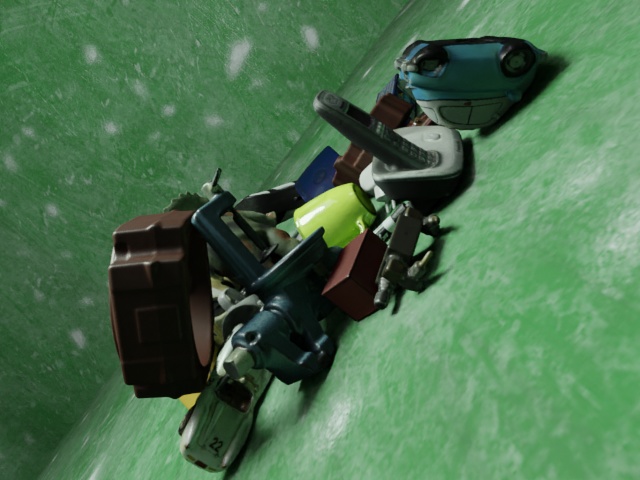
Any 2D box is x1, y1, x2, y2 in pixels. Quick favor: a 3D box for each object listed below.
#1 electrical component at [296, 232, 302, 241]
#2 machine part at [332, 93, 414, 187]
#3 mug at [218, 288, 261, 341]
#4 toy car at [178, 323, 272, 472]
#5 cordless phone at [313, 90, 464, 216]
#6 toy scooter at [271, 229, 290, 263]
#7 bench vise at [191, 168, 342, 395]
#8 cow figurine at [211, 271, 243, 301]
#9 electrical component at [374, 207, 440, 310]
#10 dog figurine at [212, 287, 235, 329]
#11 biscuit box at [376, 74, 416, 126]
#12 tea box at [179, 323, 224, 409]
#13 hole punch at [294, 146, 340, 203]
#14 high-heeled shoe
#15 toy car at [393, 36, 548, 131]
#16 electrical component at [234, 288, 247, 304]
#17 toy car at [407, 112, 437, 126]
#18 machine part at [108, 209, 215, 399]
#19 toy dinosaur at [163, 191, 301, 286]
[{"bbox_3d":[-0.002,-0.003,0.882,0.119,0.048,0.075,-37,20,54],"label":"electrical component"},{"bbox_3d":[0.083,-0.151,0.872,0.179,0.056,0.179,-56,-5,-8],"label":"machine part"},{"bbox_3d":[-0.105,0.114,0.808,0.081,0.109,0.107,-52,0,8],"label":"mug"},{"bbox_3d":[-0.109,0.188,0.672,0.056,0.073,0.202,-47,14,39],"label":"toy car"},{"bbox_3d":[0.075,-0.121,0.628,0.088,0.184,0.147,-50,12,33],"label":"cordless phone"},{"bbox_3d":[-0.112,0.019,1.036,0.184,0.075,0.135,-10,6,-36],"label":"toy scooter"},{"bbox_3d":[-0.068,0.039,0.614,0.224,0.240,0.129,-41,2,-31],"label":"bench vise"},{"bbox_3d":[-0.180,0.098,1.048,0.085,0.127,0.195,-54,10,7],"label":"cow figurine"},{"bbox_3d":[0.088,0.014,0.537,0.102,0.045,0.078,-62,-12,-48],"label":"electrical component"},{"bbox_3d":[-0.199,0.185,0.944,0.173,0.190,0.121,4,39,19],"label":"dog figurine"},{"bbox_3d":[0.143,-0.252,1.024,0.063,0.059,0.203,-44,15,30],"label":"biscuit box"},{"bbox_3d":[-0.191,0.165,0.793,0.098,0.170,0.068,-53,-19,3],"label":"tea box"},{"bbox_3d":[0.019,-0.104,1.002,0.142,0.092,0.116,-46,17,9],"label":"hole punch"},{"bbox_3d":[-0.089,-0.074,1.160,0.249,0.086,0.145,-17,7,31],"label":"high-heeled shoe"},{"bbox_3d":[0.169,-0.178,0.618,0.109,0.162,0.102,-104,9,-66],"label":"toy car"},{"bbox_3d":[-0.109,0.105,0.920,0.094,0.063,0.021,-40,17,40],"label":"electrical component"},{"bbox_3d":[0.169,-0.184,0.771,0.202,0.053,0.089,-51,9,11],"label":"toy car"},{"bbox_3d":[-0.184,0.070,0.647,0.201,0.087,0.200,-109,15,-79],"label":"machine part"},{"bbox_3d":[-0.135,0.009,0.823,0.405,0.192,0.131,20,99,64],"label":"toy dinosaur"}]
